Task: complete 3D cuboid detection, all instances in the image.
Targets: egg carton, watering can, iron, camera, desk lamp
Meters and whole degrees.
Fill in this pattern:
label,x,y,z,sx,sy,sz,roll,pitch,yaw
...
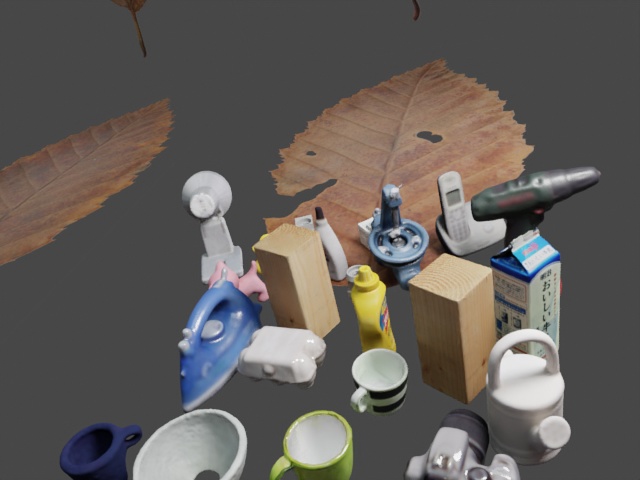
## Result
label,x,y,z,sx,sy,sz,roll,pitch,yaw
egg carton,-0.068,0.208,1.009,0.150,0.069,0.107,1,33,23
watering can,0.276,0.203,0.761,0.101,0.194,0.172,-24,32,-18
iron,-0.203,0.172,1.049,0.118,0.142,0.258,-1,32,20
camera,0.193,0.287,0.746,0.142,0.101,0.137,4,34,26
desk lamp,-0.253,-0.040,1.351,0.118,0.214,0.203,-15,30,-4

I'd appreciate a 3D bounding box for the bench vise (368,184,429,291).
label,x,y,z,sx,sy,sz,roll,pitch,yaw
bench vise,0.136,-0.027,1.175,0.122,0.220,0.206,-26,33,-21

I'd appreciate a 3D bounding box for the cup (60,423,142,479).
label,x,y,z,sx,sy,sz,roll,pitch,yaw
cup,-0.316,0.334,0.865,0.118,0.095,0.091,-24,32,-18

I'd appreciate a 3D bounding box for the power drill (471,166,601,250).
label,x,y,z,sx,sy,sz,roll,pitch,yaw
power drill,0.409,-0.035,1.097,0.229,0.209,0.075,-5,31,12

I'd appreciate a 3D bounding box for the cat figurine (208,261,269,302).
label,x,y,z,sx,sy,sz,roll,pitch,yaw
cat figurine,-0.178,0.091,1.199,0.128,0.118,0.067,-29,34,-26

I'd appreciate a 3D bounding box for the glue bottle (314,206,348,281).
label,x,y,z,sx,sy,sz,roll,pitch,yaw
glue bottle,0.011,0.004,1.217,0.077,0.173,0.037,14,40,38

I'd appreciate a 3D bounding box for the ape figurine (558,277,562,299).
label,x,y,z,sx,sy,sz,roll,pitch,yaw
ape figurine,0.397,0.074,1.034,0.077,0.092,0.076,-3,32,16

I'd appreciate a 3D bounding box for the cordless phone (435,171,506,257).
label,x,y,z,sx,sy,sz,roll,pitch,yaw
cordless phone,0.314,-0.067,1.211,0.148,0.185,0.094,-22,32,-16

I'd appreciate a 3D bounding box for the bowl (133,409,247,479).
label,x,y,z,sx,sy,sz,roll,pitch,yaw
bowl,-0.179,0.334,0.833,0.167,0.075,0.167,-9,30,6

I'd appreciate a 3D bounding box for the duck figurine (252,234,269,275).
label,x,y,z,sx,sy,sz,roll,pitch,yaw
duck figurine,-0.106,0.025,1.314,0.104,0.086,0.077,-15,30,-5
